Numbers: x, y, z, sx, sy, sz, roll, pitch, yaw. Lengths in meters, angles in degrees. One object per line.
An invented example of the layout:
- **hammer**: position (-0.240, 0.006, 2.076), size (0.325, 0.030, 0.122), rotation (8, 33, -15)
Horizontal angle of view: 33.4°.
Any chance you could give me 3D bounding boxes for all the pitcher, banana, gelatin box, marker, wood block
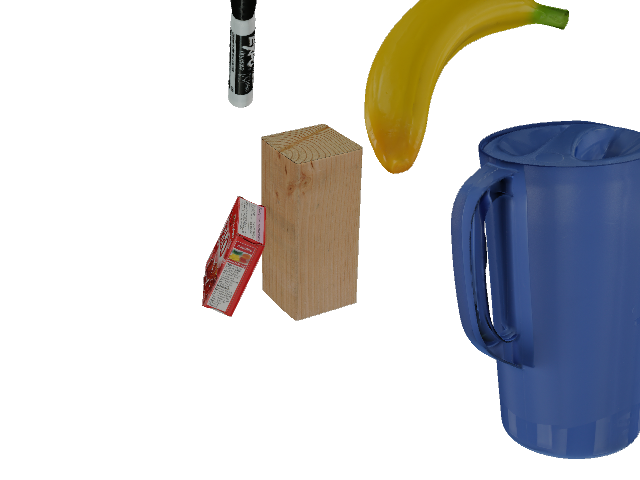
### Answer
- **pitcher**: position (0.180, 0.039, 0.801), size (0.149, 0.243, 0.145), rotation (0, 19, 12)
- **banana**: position (0.072, -0.108, 0.606), size (0.070, 0.037, 0.197), rotation (30, 50, 22)
- **gelatin box**: position (-0.074, 0.012, 0.919), size (0.030, 0.073, 0.089), rotation (22, 21, -13)
- **marker**: position (-0.056, -0.140, 0.763), size (0.020, 0.020, 0.121), rotation (0, -32, -5)
- **wood block**: position (-0.013, -0.022, 1.273), size (0.090, 0.206, 0.090), rotation (-15, 32, -27)
